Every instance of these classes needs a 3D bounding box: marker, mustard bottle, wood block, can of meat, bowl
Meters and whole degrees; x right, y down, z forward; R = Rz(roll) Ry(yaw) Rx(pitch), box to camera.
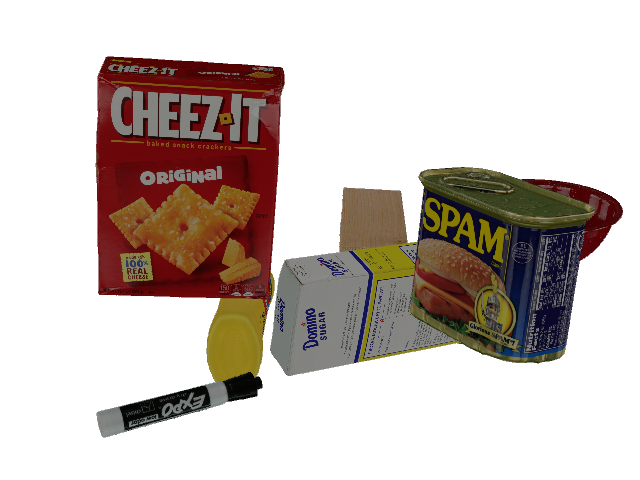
[{"bbox_3d":[-0.099,0.117,0.767,0.121,0.020,0.020,-13,4,-20],"label":"marker"},{"bbox_3d":[-0.084,0.074,1.176,0.058,0.096,0.191,2,28,3],"label":"mustard bottle"},{"bbox_3d":[0.074,0.005,1.545,0.091,0.090,0.206,4,26,-1],"label":"wood block"},{"bbox_3d":[0.096,0.012,0.592,0.057,0.084,0.102,-7,21,-32],"label":"can of meat"},{"bbox_3d":[0.223,-0.013,1.090,0.162,0.055,0.162,-1,22,0],"label":"bowl"}]

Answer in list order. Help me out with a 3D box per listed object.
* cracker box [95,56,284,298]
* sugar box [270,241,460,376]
[{"bbox_3d":[-0.121,-0.053,0.983,0.164,0.214,0.072,3,23,-5],"label":"cracker box"},{"bbox_3d":[0.048,0.052,0.894,0.176,0.093,0.048,-5,32,-24],"label":"sugar box"}]
